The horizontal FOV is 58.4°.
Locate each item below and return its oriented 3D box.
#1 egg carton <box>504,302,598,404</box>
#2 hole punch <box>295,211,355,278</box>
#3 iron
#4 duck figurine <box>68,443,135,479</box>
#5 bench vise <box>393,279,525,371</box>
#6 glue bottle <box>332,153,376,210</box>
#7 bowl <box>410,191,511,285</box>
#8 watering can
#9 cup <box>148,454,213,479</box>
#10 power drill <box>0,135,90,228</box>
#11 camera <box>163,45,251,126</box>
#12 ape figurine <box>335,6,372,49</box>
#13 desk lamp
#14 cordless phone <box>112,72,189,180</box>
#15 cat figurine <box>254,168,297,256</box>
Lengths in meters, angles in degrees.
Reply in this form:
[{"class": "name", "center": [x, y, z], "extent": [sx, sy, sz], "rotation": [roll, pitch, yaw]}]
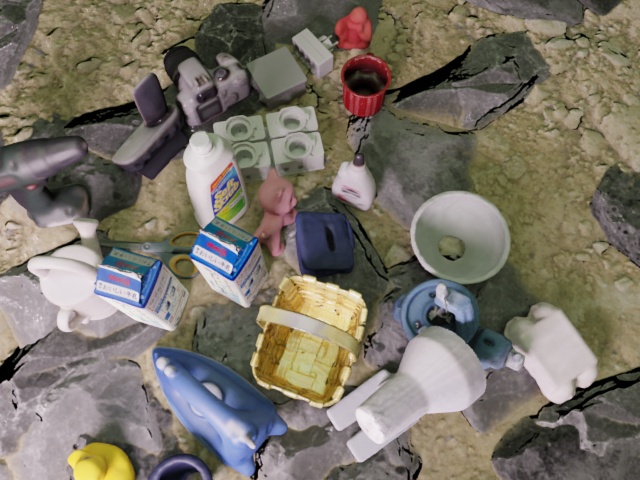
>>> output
[{"class": "egg carton", "center": [0.373, 0.180, 0.926], "extent": [0.107, 0.069, 0.150], "rotation": [-30, 74, -10]}, {"class": "hole punch", "center": [0.009, 0.003, 0.973], "extent": [0.101, 0.091, 0.108], "rotation": [-9, 71, -3]}, {"class": "iron", "center": [-0.177, 0.237, 0.865], "extent": [0.258, 0.141, 0.119], "rotation": [36, 75, 11]}, {"class": "duck figurine", "center": [-0.331, 0.349, 0.855], "extent": [0.104, 0.086, 0.077], "rotation": [37, 75, 11]}, {"class": "bench vise", "center": [0.220, 0.119, 0.867], "extent": [0.207, 0.220, 0.121], "rotation": [12, 71, 4]}, {"class": "glue bottle", "center": [0.060, -0.104, 0.966], "extent": [0.078, 0.173, 0.037], "rotation": [18, 72, 6]}, {"class": "bowl", "center": [0.234, 0.004, 0.982], "extent": [0.167, 0.075, 0.167], "rotation": [0, 71, 0]}, {"class": "watering can", "center": [-0.384, 0.051, 0.900], "extent": [0.101, 0.194, 0.173], "rotation": [-15, 72, -5]}, {"class": "cup", "center": [-0.210, 0.365, 0.846], "extent": [0.117, 0.095, 0.091], "rotation": [-3, 71, -1]}, {"class": "power drill", "center": [-0.463, -0.095, 0.941], "extent": [0.229, 0.208, 0.075], "rotation": [-12, 71, -4]}, {"class": "camera", "center": [-0.223, -0.311, 1.074], "extent": [0.143, 0.101, 0.136], "rotation": [-33, 74, -11]}, {"class": "ape figurine", "center": [0.071, -0.417, 1.116], "extent": [0.076, 0.092, 0.077], "rotation": [-40, 76, -13]}, {"class": "desk lamp", "center": [0.120, 0.231, 0.831], "extent": [0.203, 0.213, 0.118], "rotation": [-34, 74, -11]}, {"class": "cordless phone", "center": [-0.310, -0.201, 0.991], "extent": [0.094, 0.185, 0.148], "rotation": [31, 74, 10]}, {"class": "cat figurine", "center": [-0.079, -0.051, 0.977], "extent": [0.067, 0.118, 0.128], "rotation": [16, 72, 6]}]
